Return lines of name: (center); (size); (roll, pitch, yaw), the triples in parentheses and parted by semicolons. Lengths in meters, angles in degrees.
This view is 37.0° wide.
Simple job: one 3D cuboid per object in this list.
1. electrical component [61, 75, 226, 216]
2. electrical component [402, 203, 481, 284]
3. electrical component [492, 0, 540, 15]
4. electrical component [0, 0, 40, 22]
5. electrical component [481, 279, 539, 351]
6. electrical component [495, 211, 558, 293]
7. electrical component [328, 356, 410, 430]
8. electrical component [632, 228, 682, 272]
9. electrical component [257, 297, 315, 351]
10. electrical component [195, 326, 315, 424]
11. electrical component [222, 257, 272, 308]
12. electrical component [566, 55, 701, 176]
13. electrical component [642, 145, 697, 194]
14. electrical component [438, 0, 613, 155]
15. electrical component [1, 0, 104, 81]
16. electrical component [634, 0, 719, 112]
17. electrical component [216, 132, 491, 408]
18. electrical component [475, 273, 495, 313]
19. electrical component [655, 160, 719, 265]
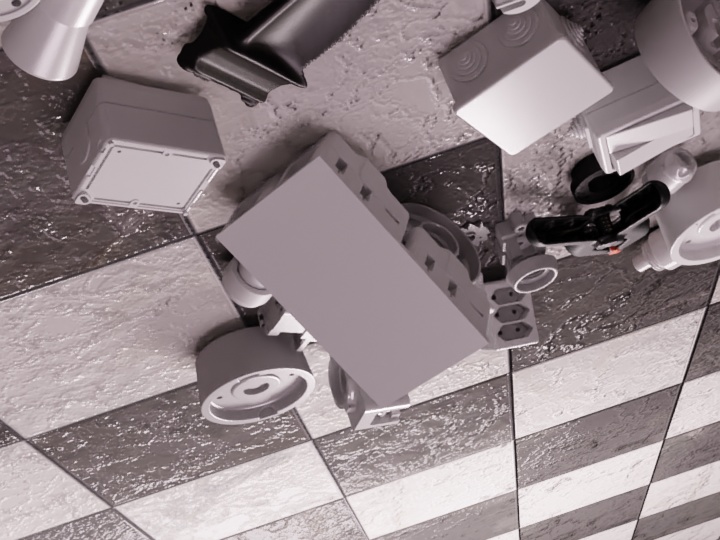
electrical component: (-0.133, -0.079, 0.686); (0.096, 0.061, 0.061); (5, 143, -37)
electrical component: (0.047, -0.005, 0.885); (0.099, 0.099, 0.064); (5, 137, -37)
electrical component: (0.090, -0.184, 0.653); (0.040, 0.046, 0.040); (-15, 152, -8)
electrical component: (-0.186, -0.159, 0.531); (0.055, 0.047, 0.055); (-14, 151, -8)
electrical component: (0.135, 0.044, 1.061); (0.047, 0.065, 0.077); (-10, 179, -15)
electrical component: (0.149, -0.013, 0.973); (0.048, 0.055, 0.066); (-17, 151, -4)
electrical component: (0.004, 0.106, 1.057); (0.056, 0.089, 0.050); (-6, 149, -22)
electrical component: (0.300, -0.019, 1.066); (0.048, 0.048, 0.062); (11, 147, -42)
electrical component: (-0.053, 0.033, 0.948); (0.064, 0.042, 0.081); (5, 142, -31)
electrical component: (-0.101, 0.092, 1.000); (0.108, 0.060, 0.108); (-14, 151, -8)
electrical component: (-0.081, -0.001, 0.868); (0.045, 0.045, 0.055); (4, 145, -35)
electrical component: (0.207, -0.117, 0.822); (0.096, 0.061, 0.061); (-23, 151, 8)
electrical component: (0.266, -0.081, 0.949); (0.035, 0.035, 0.061); (1, 148, -32)
electrical component: (0.114, -0.135, 0.748); (0.100, 0.048, 0.100); (-33, 148, 23)
electrical component: (-0.162, -0.141, 0.584); (0.044, 0.044, 0.065); (7, 138, -39)
electrical component: (0.239, -0.161, 0.734); (0.099, 0.099, 0.064); (1, 152, -32)
electrical component: (0.000, 0.000, 0.806); (0.105, 0.060, 0.186); (-35, 107, 27)
electrical component: (0.061, 0.024, 0.985); (0.100, 0.048, 0.100); (-27, 153, 26)
electrical component: (0.325, -0.059, 0.993); (0.108, 0.060, 0.108); (-14, 151, -8)
